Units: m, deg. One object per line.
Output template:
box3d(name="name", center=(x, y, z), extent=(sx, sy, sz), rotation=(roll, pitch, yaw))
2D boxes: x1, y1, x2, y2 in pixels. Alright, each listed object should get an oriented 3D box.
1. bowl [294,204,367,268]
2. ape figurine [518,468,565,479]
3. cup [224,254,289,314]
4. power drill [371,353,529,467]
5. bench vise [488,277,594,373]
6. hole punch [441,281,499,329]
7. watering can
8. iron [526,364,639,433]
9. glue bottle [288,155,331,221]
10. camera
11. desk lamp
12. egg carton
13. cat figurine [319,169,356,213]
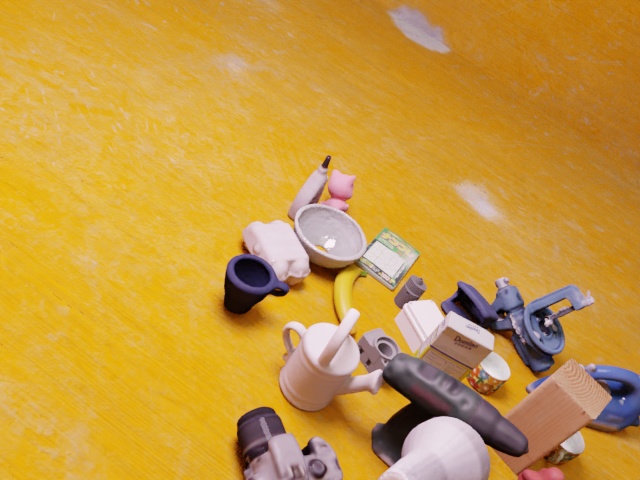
box3d(name="bowl", center=(0.011, 0.004, 1.217), extent=(0.168, 0.074, 0.167), rotation=(18, 39, -15))
box3d(name="ape figurine", center=(0.385, 0.423, 0.981), extent=(0.077, 0.092, 0.076), rotation=(46, 40, 19))
box3d(name="cup", center=(-0.121, 0.091, 1.018), extent=(0.118, 0.095, 0.091), rotation=(21, 39, -12))
box3d(name="power drill", center=(0.178, 0.291, 0.897), extent=(0.229, 0.208, 0.076), rotation=(40, 39, 12))
box3d(name="bench vise", center=(0.462, 0.153, 1.228), extent=(0.207, 0.219, 0.122), rotation=(41, 39, 14))
box3d(name="hole punch", center=(0.339, 0.143, 1.264), extent=(0.101, 0.091, 0.108), rotation=(-10, 53, -40))
box3d(name="watering can", center=(0.020, 0.187, 0.923), extent=(0.173, 0.194, 0.101), rotation=(22, 38, -10))
box3d(name="iron", center=(0.577, 0.306, 1.197), extent=(0.259, 0.141, 0.118), rotation=(17, 40, -17))
box3d(name="glue bottle", center=(-0.012, -0.118, 1.258), extent=(0.037, 0.173, 0.078), rotation=(38, 38, 10))
box3d(name="camera", center=(-0.053, 0.305, 0.819), extent=(0.144, 0.100, 0.136), rotation=(-1, 47, -34))
box3d(name="desk lamp", center=(0.110, 0.351, 0.782), extent=(0.204, 0.213, 0.117), rotation=(-13, 55, -42))
box3d(name="egg carton", center=(-0.089, 0.025, 1.133), extent=(0.107, 0.069, 0.150), rotation=(-6, 50, -37))
box3d(name="cat figurine", center=(0.047, -0.099, 1.320), extent=(0.067, 0.117, 0.127), rotation=(15, 40, -18))
